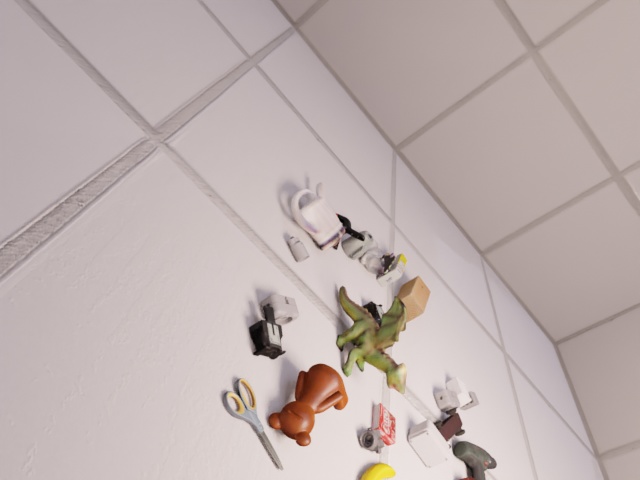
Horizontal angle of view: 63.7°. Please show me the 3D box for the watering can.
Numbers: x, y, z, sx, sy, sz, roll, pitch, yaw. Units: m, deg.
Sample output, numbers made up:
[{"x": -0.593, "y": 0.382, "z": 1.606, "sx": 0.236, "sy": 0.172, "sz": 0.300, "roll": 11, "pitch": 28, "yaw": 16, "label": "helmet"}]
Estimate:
[{"x": 0.005, "y": -0.090, "z": 1.796, "sx": 0.224, "sy": 0.103, "sz": 0.353, "roll": 54, "pitch": 25, "yaw": -5, "label": "watering can"}]

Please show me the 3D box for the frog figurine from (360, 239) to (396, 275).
[{"x": 0.198, "y": 0.060, "z": 1.985, "sx": 0.161, "sy": 0.120, "sz": 0.139, "roll": 25, "pitch": 29, "yaw": 32, "label": "frog figurine"}]

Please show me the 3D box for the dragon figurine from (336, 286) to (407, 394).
[{"x": 0.163, "y": 0.255, "z": 1.496, "sx": 0.121, "sy": 0.239, "sz": 0.420, "roll": 28, "pitch": 38, "yaw": -38, "label": "dragon figurine"}]
